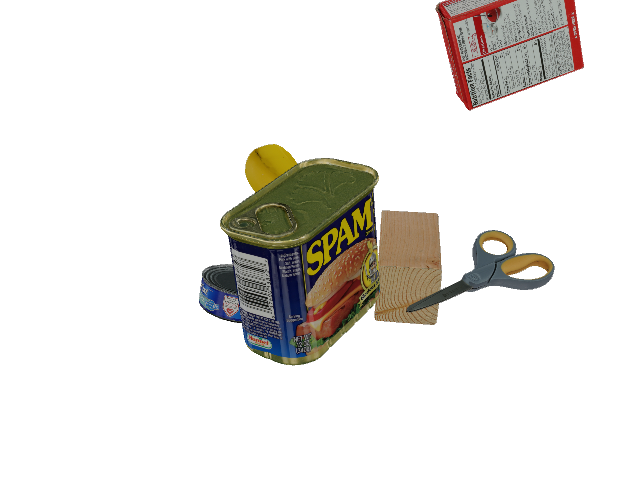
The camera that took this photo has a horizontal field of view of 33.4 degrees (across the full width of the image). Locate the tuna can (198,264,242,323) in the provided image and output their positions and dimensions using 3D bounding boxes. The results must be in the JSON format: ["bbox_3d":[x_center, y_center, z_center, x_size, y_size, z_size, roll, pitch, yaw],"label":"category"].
[{"bbox_3d":[-0.084,0.056,1.121,0.086,0.034,0.086,10,18,-3],"label":"tuna can"}]

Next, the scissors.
[{"bbox_3d":[0.151,0.029,1.095,0.201,0.016,0.096,-7,41,-28],"label":"scissors"}]

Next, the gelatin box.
[{"bbox_3d":[0.130,-0.139,0.727,0.089,0.073,0.030,-20,38,1],"label":"gelatin box"}]

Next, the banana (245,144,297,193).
[{"bbox_3d":[-0.029,-0.044,0.829,0.069,0.037,0.198,42,4,-21],"label":"banana"}]

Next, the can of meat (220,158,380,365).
[{"bbox_3d":[-0.007,0.012,0.623,0.058,0.084,0.101,14,34,31],"label":"can of meat"}]

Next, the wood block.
[{"bbox_3d":[0.130,0.036,1.587,0.091,0.090,0.206,4,24,3],"label":"wood block"}]
